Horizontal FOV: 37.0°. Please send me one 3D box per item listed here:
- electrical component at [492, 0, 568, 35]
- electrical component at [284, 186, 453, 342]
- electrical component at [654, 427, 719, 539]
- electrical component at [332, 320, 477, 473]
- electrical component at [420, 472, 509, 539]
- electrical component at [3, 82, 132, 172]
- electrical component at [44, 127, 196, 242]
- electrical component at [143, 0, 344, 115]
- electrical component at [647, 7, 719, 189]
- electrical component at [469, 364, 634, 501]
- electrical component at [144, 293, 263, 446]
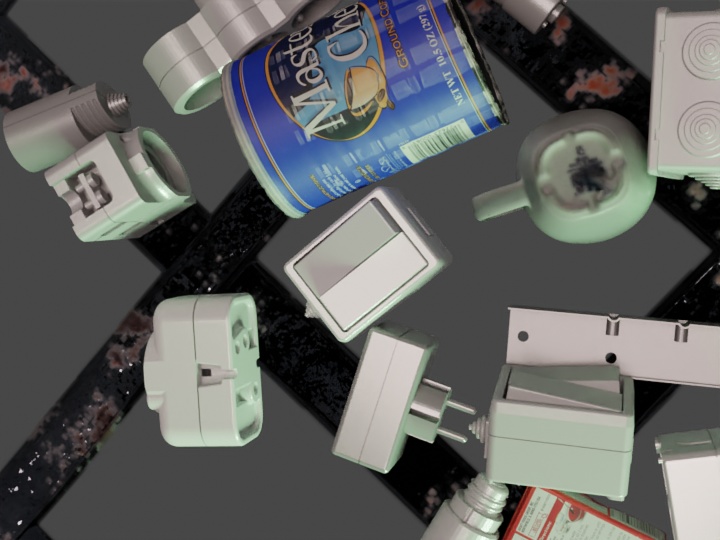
[{"bbox_3d":[0.093,-0.173,0.643,0.065,0.044,0.044,40,101,3],"label":"electrical component"},{"bbox_3d":[0.000,0.000,0.665,0.096,0.061,0.061,-39,84,12],"label":"electrical component"},{"bbox_3d":[0.210,0.144,0.624,0.061,0.062,0.096,-9,91,13],"label":"electrical component"},{"bbox_3d":[0.034,0.084,0.669,0.076,0.047,0.083,19,97,12],"label":"electrical component"},{"bbox_3d":[0.069,0.155,0.668,0.040,0.040,0.078,32,100,10],"label":"electrical component"},{"bbox_3d":[-0.189,-0.098,0.712,0.081,0.043,0.043,-19,89,13],"label":"electrical component"},{"bbox_3d":[-0.146,-0.054,0.681,0.056,0.089,0.050,-30,87,13],"label":"electrical component"},{"bbox_3d":[-0.081,-0.168,0.678,0.138,0.052,0.073,-35,85,12],"label":"electrical component"},{"bbox_3d":[0.194,-0.095,0.595,0.048,0.100,0.099,4,94,26],"label":"electrical component"},{"bbox_3d":[0.113,0.090,0.638,0.096,0.061,0.061,5,107,13],"label":"electrical component"},{"bbox_3d":[-0.101,0.064,0.696,0.059,0.054,0.095,-3,93,13],"label":"electrical component"}]
